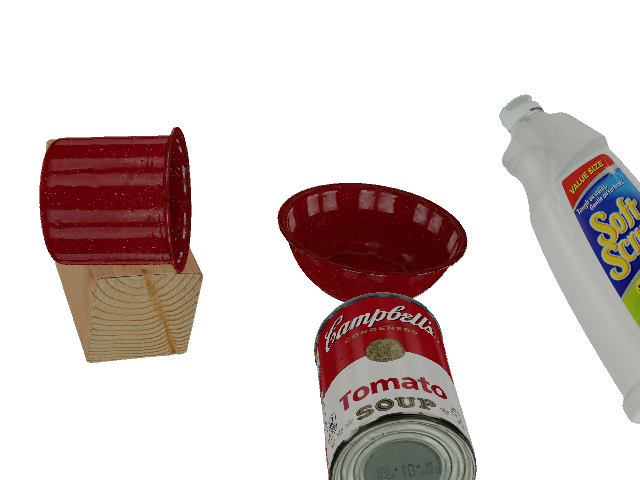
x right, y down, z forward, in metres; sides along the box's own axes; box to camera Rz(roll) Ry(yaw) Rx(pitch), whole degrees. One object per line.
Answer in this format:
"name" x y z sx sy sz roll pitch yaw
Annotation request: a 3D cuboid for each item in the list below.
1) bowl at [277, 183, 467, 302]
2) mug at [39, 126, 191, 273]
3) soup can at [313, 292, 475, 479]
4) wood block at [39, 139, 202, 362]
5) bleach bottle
"bowl" 0.041 0.010 0.912 0.162 0.055 0.162 6 28 -3
"mug" -0.129 -0.025 0.693 0.081 0.093 0.117 -1 -1 2
"soup can" 0.033 0.080 0.515 0.068 0.068 0.102 0 29 -4
"wood block" -0.182 0.002 0.944 0.090 0.091 0.206 -3 38 -26
"bleach bottle" 0.199 -0.001 0.766 0.102 0.251 0.068 -21 -27 -17
